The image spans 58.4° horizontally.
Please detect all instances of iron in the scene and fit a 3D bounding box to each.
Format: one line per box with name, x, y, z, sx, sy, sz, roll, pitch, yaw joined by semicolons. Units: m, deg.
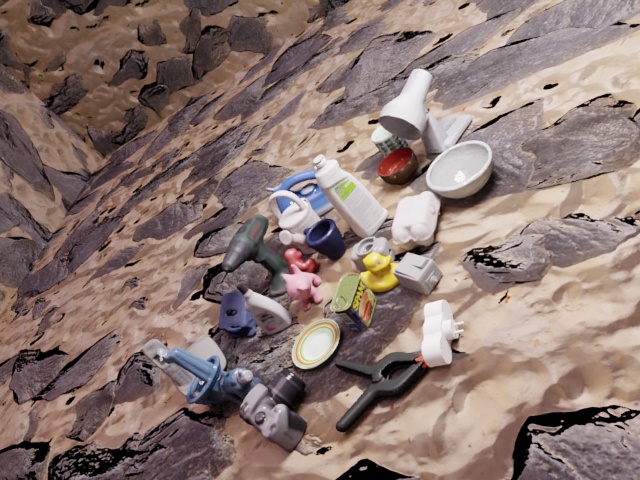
iron;-0.028;-0.152;1.684;0.258;0.142;0.118;-27;35;22

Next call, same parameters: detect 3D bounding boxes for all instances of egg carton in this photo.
egg carton;0.230;-0.047;1.352;0.107;0.070;0.150;-15;40;35

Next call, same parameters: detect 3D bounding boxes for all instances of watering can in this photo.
watering can;-0.063;-0.054;1.550;0.101;0.195;0.172;-32;33;14

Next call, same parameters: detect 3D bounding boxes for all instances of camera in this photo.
camera;-0.089;0.338;1.186;0.137;0.101;0.142;-51;33;-17

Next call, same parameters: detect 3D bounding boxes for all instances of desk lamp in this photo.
desk lamp;0.272;-0.328;1.514;0.117;0.214;0.203;11;59;52

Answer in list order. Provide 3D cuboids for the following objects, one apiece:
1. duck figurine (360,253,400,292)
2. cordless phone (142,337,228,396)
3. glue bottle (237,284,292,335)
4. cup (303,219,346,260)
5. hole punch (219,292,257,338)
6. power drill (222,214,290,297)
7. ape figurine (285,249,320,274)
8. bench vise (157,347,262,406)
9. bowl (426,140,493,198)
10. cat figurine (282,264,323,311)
duck figurine;0.130;0.066;1.303;0.104;0.086;0.077;-20;37;30
cordless phone;-0.335;0.289;1.425;0.147;0.185;0.094;-42;32;-1
glue bottle;-0.146;0.162;1.393;0.078;0.174;0.037;-29;34;18
cup;0.014;0.005;1.492;0.117;0.095;0.092;7;55;50
hole punch;-0.215;0.196;1.502;0.108;0.091;0.101;-12;42;38
power drill;-0.158;0.051;1.509;0.075;0.209;0.229;-21;37;28
ape figurine;-0.057;0.059;1.503;0.076;0.092;0.077;-48;33;-11
bench vise;-0.247;0.294;1.294;0.207;0.220;0.121;-27;34;21
bowl;0.341;-0.154;1.361;0.167;0.075;0.167;-27;34;21
cat figurine;-0.049;0.109;1.409;0.067;0.118;0.127;-32;33;13
